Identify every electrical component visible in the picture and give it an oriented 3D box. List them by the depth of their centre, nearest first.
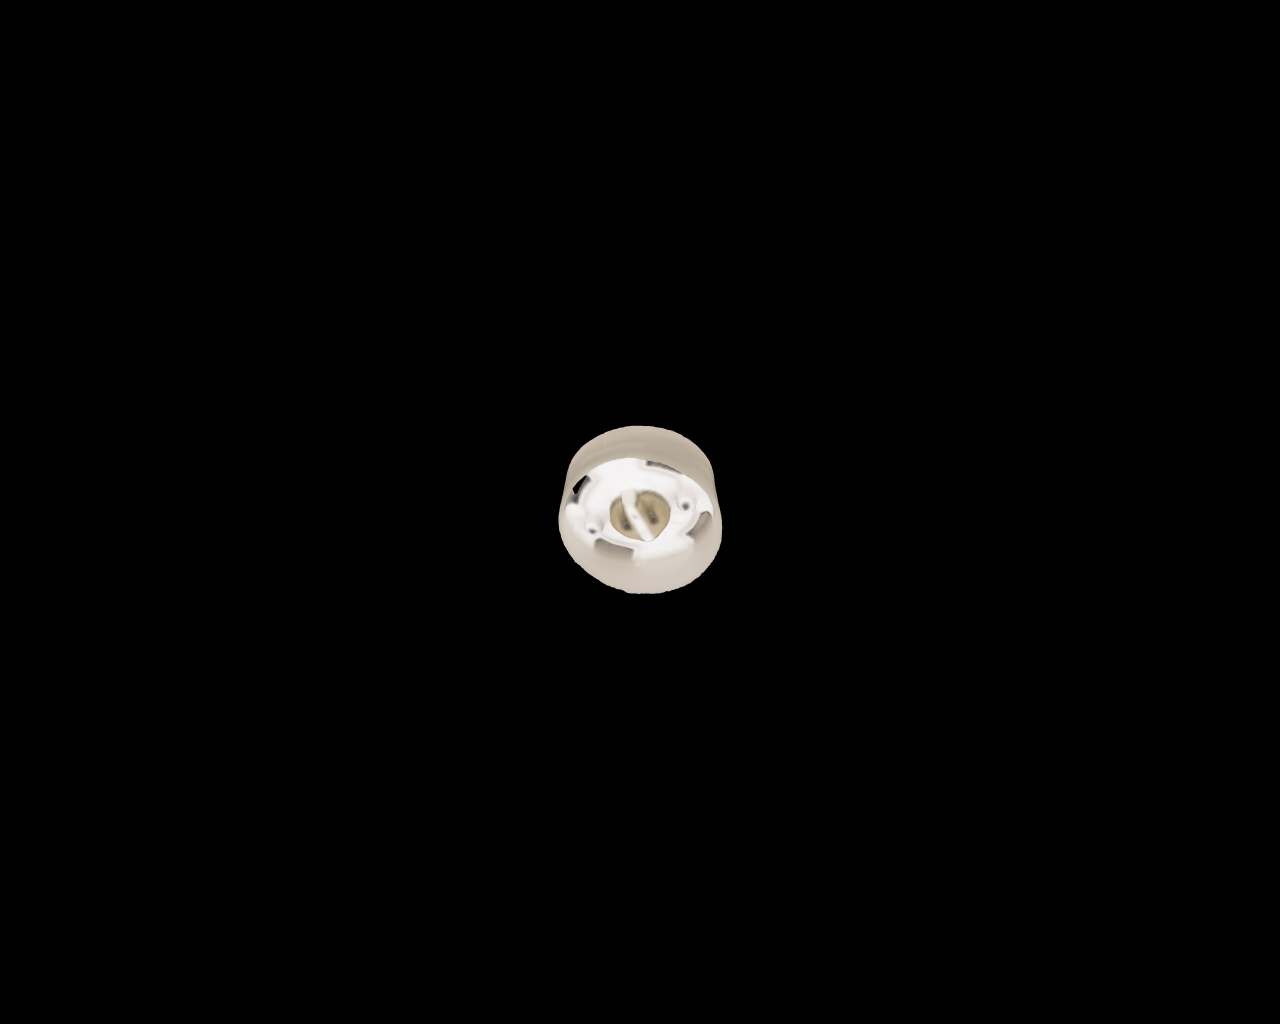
[{"bbox_3d":[0.001,-0.003,0.650,0.099,0.064,0.099,0,-43,0],"label":"electrical component"}]
